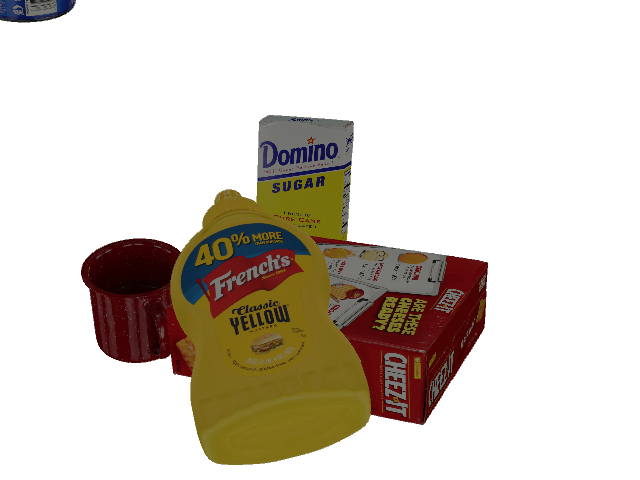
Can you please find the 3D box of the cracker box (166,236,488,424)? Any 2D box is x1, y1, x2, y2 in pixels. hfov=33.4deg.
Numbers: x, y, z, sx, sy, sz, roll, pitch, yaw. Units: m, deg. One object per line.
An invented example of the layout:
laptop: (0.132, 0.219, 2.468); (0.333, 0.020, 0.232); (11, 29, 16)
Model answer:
cracker box: (0.010, 0.063, 0.860); (0.214, 0.072, 0.164); (9, 26, 23)

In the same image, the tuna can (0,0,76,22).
tuna can: (-0.238, -0.206, 0.851); (0.086, 0.034, 0.086); (5, 35, -4)

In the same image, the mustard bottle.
mustard bottle: (-0.039, 0.038, 0.637); (0.096, 0.058, 0.192); (-14, 45, -4)

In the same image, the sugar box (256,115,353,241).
sugar box: (-0.018, -0.036, 1.092); (0.093, 0.176, 0.048); (5, 16, 13)

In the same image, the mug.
mug: (-0.160, 0.062, 0.963); (0.093, 0.081, 0.117); (-19, 38, -27)
